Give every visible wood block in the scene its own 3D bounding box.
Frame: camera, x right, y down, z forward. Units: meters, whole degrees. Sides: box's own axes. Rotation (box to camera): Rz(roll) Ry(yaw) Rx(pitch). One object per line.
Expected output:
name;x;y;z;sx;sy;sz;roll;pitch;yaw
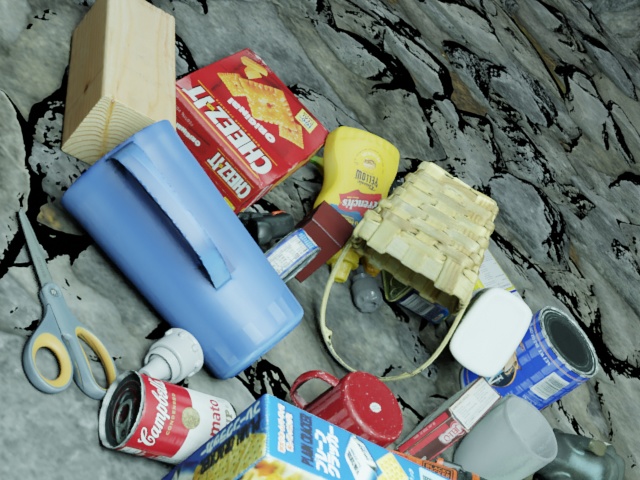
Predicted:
wood block;-0.218;-0.175;1.171;0.090;0.091;0.206;26;37;-30

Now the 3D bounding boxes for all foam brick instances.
foam brick;-0.008;0.002;1.243;0.051;0.078;0.053;46;31;-6

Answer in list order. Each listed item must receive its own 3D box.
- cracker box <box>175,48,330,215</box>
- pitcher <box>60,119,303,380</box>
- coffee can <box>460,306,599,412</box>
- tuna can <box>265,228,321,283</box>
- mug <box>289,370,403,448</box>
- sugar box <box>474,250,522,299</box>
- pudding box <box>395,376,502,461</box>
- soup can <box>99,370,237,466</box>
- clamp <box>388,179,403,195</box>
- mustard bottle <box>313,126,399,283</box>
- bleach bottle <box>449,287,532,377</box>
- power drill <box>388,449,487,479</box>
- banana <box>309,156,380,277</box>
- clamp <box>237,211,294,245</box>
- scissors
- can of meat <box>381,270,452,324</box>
cracker box;-0.096;-0.137;1.297;0.164;0.072;0.213;47;31;0
pitcher;-0.127;0.012;1.029;0.243;0.145;0.149;51;29;0
coffee can;0.259;0.163;1.329;0.102;0.140;0.103;31;35;-25
tuna can;-0.042;0.026;1.166;0.034;0.086;0.086;49;31;5
mug;0.021;0.177;1.076;0.117;0.082;0.093;46;31;-3
sugar box;0.229;0.067;1.496;0.093;0.048;0.176;-11;67;-55
pudding box;0.144;0.204;1.190;0.039;0.090;0.113;51;31;7
soup can;-0.130;0.159;0.924;0.102;0.069;0.068;24;38;-35
clamp;0.113;-0.052;1.456;0.164;0.036;0.210;40;14;-14
mustard bottle;0.039;-0.039;1.322;0.096;0.058;0.191;21;67;-25
bleach bottle;0.196;0.107;1.316;0.068;0.102;0.251;34;-1;3
power drill;0.126;0.299;1.044;0.184;0.057;0.187;17;34;2
banana;0.044;-0.037;1.397;0.069;0.037;0.198;-16;63;-29
clamp;-0.088;-0.013;1.171;0.171;0.120;0.039;-9;105;-75
scissors;-0.248;0.058;0.942;0.202;0.016;0.096;55;31;12
can of meat;0.129;0.050;1.380;0.083;0.058;0.102;31;35;-30
